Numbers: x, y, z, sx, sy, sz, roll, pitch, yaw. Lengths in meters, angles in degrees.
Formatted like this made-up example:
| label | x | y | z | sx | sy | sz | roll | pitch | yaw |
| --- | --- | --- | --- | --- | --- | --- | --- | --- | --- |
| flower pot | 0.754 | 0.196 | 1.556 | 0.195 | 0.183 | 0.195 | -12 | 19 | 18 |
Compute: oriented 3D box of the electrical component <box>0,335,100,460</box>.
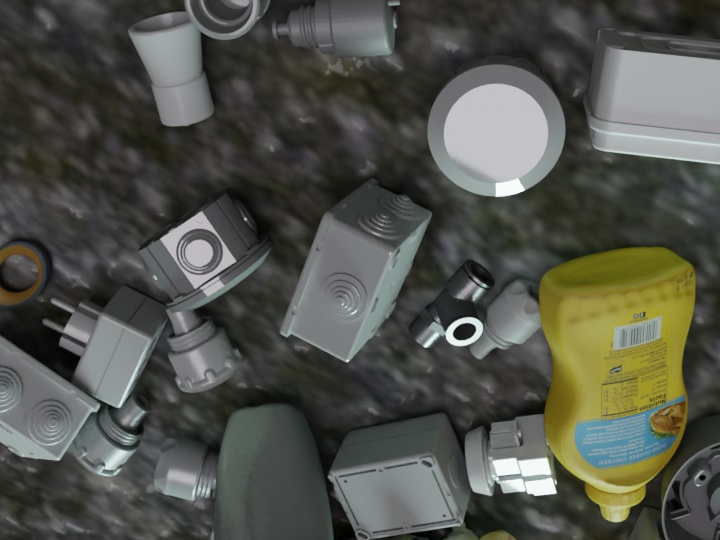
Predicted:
| label | x | y | z | sx | sy | sz | roll | pitch | yaw |
| --- | --- | --- | --- | --- | --- | --- | --- | --- | --- |
| electrical component | -0.242 | 0.090 | 0.747 | 0.100 | 0.048 | 0.100 | 40 | 154 | -23 |

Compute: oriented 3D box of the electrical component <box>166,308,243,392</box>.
| label | x | y | z | sx | sy | sz | roll | pitch | yaw |
| --- | --- | --- | --- | --- | --- | --- | --- | --- | --- |
| electrical component | -0.114 | 0.050 | 0.745 | 0.048 | 0.048 | 0.062 | -20 | 103 | 17 |

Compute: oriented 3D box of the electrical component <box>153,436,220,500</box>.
| label | x | y | z | sx | sy | sz | roll | pitch | yaw |
| --- | --- | --- | --- | --- | --- | --- | --- | --- | --- |
| electrical component | -0.118 | 0.148 | 0.790 | 0.062 | 0.043 | 0.043 | 14 | 116 | -1 |

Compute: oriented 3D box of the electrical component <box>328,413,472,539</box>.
| label | x | y | z | sx | sy | sz | roll | pitch | yaw |
| --- | --- | --- | --- | --- | --- | --- | --- | --- | --- |
| electrical component | 0.025 | 0.145 | 0.762 | 0.096 | 0.061 | 0.061 | -15 | 112 | 23 |

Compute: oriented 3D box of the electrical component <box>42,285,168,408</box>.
| label | x | y | z | sx | sy | sz | roll | pitch | yaw |
| --- | --- | --- | --- | --- | --- | --- | --- | --- | --- |
| electrical component | -0.184 | 0.045 | 0.750 | 0.077 | 0.047 | 0.065 | 27 | 115 | -4 |

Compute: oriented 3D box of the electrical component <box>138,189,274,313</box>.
| label | x | y | z | sx | sy | sz | roll | pitch | yaw |
| --- | --- | --- | --- | --- | --- | --- | --- | --- | --- |
| electrical component | -0.100 | -0.012 | 0.695 | 0.080 | 0.080 | 0.051 | -30 | 102 | 19 |

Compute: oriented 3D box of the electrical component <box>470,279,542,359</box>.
| label | x | y | z | sx | sy | sz | roll | pitch | yaw |
| --- | --- | --- | --- | --- | --- | --- | --- | --- | --- |
| electrical component | 0.097 | 0.036 | 0.712 | 0.035 | 0.035 | 0.061 | 38 | 116 | -9 |

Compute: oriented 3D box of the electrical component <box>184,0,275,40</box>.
| label | x | y | z | sx | sy | sz | roll | pitch | yaw |
| --- | --- | --- | --- | --- | --- | --- | --- | --- | --- |
| electrical component | -0.075 | -0.164 | 0.635 | 0.045 | 0.055 | 0.045 | 3 | 115 | 7 |

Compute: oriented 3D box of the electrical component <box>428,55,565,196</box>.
| label | x | y | z | sx | sy | sz | roll | pitch | yaw |
| --- | --- | --- | --- | --- | --- | --- | --- | --- | --- |
| electrical component | 0.082 | -0.089 | 0.648 | 0.080 | 0.051 | 0.080 | 3 | 115 | 7 |

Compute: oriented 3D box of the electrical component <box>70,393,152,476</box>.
| label | x | y | z | sx | sy | sz | roll | pitch | yaw |
| --- | --- | --- | --- | --- | --- | --- | --- | --- | --- |
| electrical component | -0.178 | 0.116 | 0.785 | 0.048 | 0.048 | 0.062 | 42 | 106 | -11 |

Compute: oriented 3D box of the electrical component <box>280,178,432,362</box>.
| label | x | y | z | sx | sy | sz | roll | pitch | yaw |
| --- | --- | --- | --- | --- | --- | --- | --- | --- | --- |
| electrical component | 0.000 | 0.000 | 0.676 | 0.048 | 0.100 | 0.099 | 27 | 116 | 10 |

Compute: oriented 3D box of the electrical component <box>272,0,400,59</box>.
| label | x | y | z | sx | sy | sz | roll | pitch | yaw |
| --- | --- | --- | --- | --- | --- | --- | --- | --- | --- |
| electrical component | -0.013 | -0.146 | 0.642 | 0.078 | 0.040 | 0.040 | -3 | 114 | 10 |

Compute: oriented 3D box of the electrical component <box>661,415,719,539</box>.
| label | x | y | z | sx | sy | sz | roll | pitch | yaw |
| --- | --- | --- | --- | --- | --- | --- | --- | --- | --- |
| electrical component | 0.251 | 0.150 | 0.725 | 0.099 | 0.064 | 0.099 | 3 | 115 | 7 |

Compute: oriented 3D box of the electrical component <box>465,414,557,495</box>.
| label | x | y | z | sx | sy | sz | roll | pitch | yaw |
| --- | --- | --- | --- | --- | --- | --- | --- | --- | --- |
| electrical component | 0.104 | 0.130 | 0.746 | 0.055 | 0.048 | 0.066 | -9 | 134 | 13 |

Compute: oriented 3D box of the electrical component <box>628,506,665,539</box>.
| label | x | y | z | sx | sy | sz | roll | pitch | yaw |
| --- | --- | --- | --- | --- | --- | --- | --- | --- | --- |
| electrical component | 0.232 | 0.223 | 0.770 | 0.083 | 0.047 | 0.075 | 17 | 115 | 1 |

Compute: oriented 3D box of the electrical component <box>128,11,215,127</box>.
| label | x | y | z | sx | sy | sz | roll | pitch | yaw |
| --- | --- | --- | --- | --- | --- | --- | --- | --- | --- |
| electrical component | -0.114 | -0.122 | 0.668 | 0.044 | 0.044 | 0.065 | -5 | 118 | 11 |

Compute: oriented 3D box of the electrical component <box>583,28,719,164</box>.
| label | x | y | z | sx | sy | sz | roll | pitch | yaw |
| --- | --- | --- | --- | --- | --- | --- | --- | --- | --- |
| electrical component | 0.188 | -0.099 | 0.613 | 0.113 | 0.078 | 0.057 | 7 | 112 | 5 |

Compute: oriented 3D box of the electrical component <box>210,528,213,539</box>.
| label | x | y | z | sx | sy | sz | roll | pitch | yaw |
| --- | --- | --- | --- | --- | --- | --- | --- | --- | --- |
| electrical component | -0.077 | 0.193 | 0.805 | 0.062 | 0.043 | 0.043 | 23 | 116 | -4 |
